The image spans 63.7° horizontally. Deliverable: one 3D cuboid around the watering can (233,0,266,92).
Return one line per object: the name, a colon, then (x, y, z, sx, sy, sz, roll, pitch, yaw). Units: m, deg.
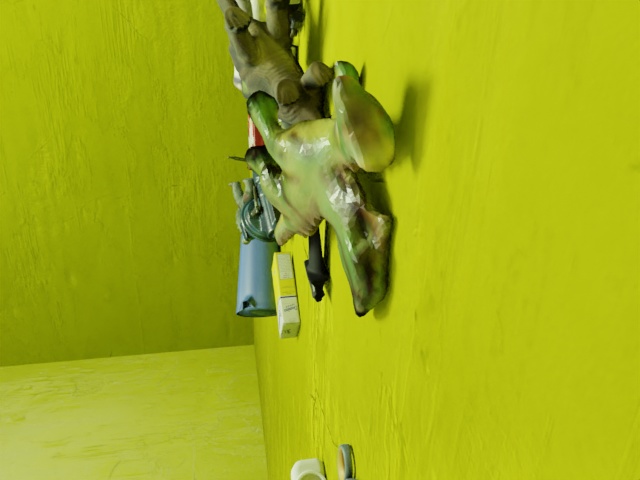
watering can: (-0.134, -0.409, 1.068, 0.353, 0.104, 0.221, -65, -16, -70)

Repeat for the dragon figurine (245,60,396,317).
dragon figurine: (0.002, -0.028, 0.556, 0.400, 0.122, 0.248, 100, 156, -54)
